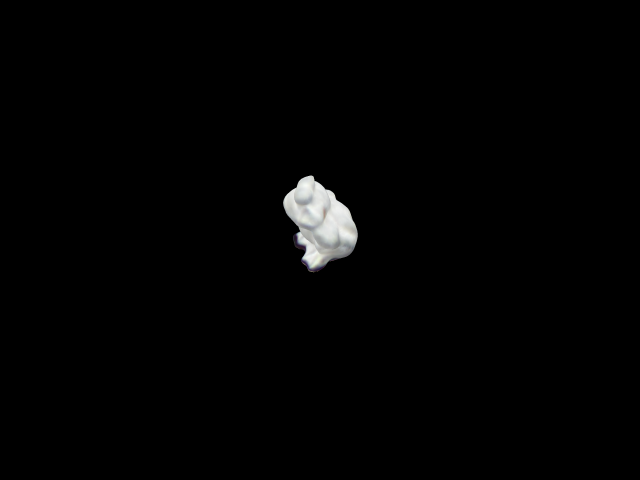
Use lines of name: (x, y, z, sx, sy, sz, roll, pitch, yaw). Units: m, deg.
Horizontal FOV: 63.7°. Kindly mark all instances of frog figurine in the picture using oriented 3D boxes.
frog figurine: (0.003, -0.043, 0.850, 0.123, 0.156, 0.141, 2, 37, 2)
